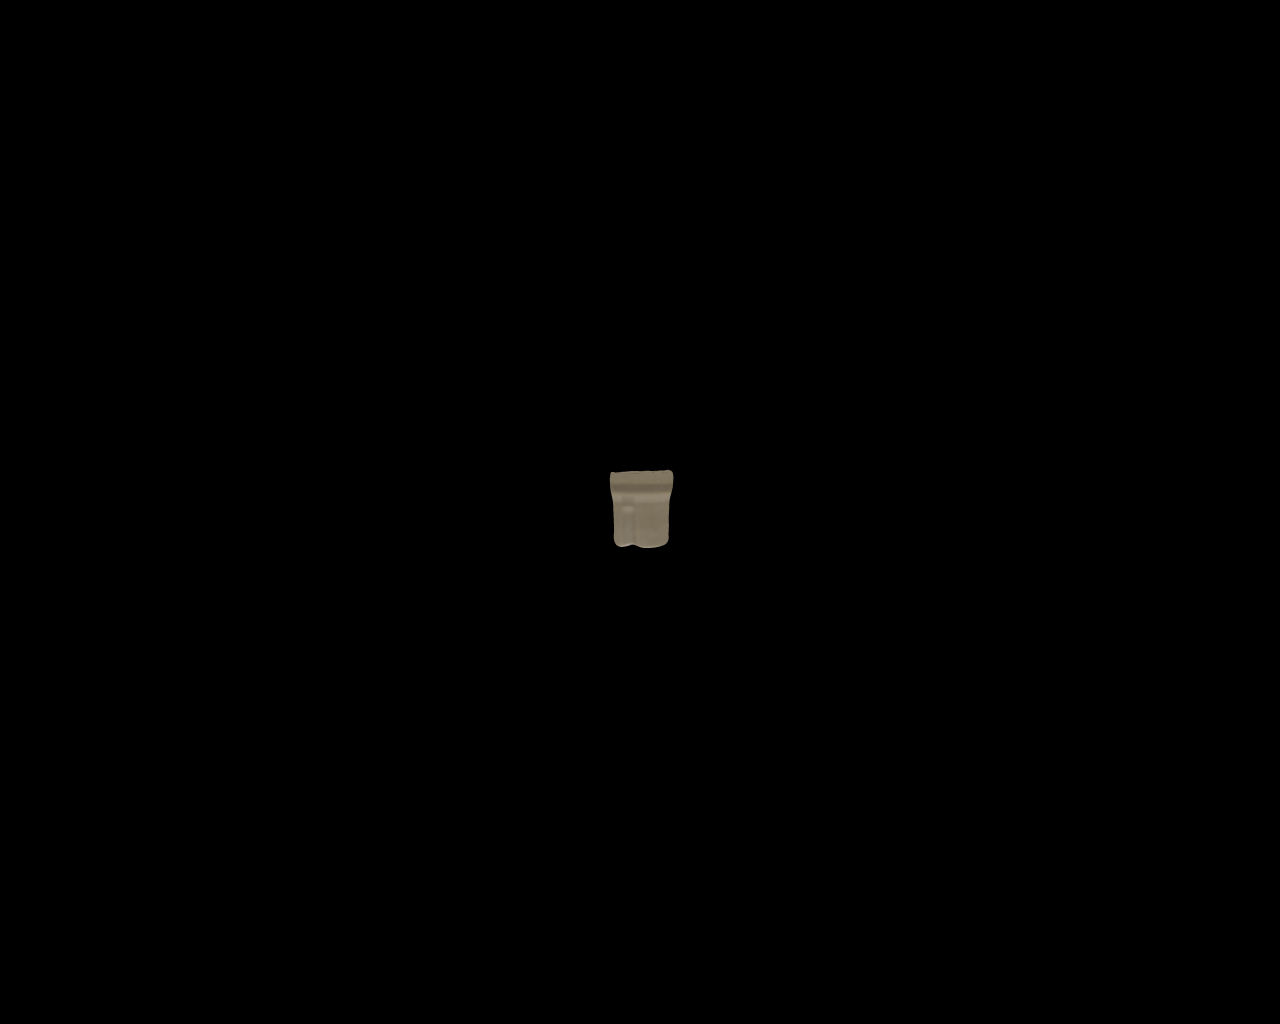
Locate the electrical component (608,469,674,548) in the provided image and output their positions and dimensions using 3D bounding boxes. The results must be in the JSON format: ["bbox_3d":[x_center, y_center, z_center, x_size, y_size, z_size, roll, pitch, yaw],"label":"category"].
[{"bbox_3d":[0.001,-0.003,0.650,0.040,0.046,0.040,0,3,0],"label":"electrical component"}]
